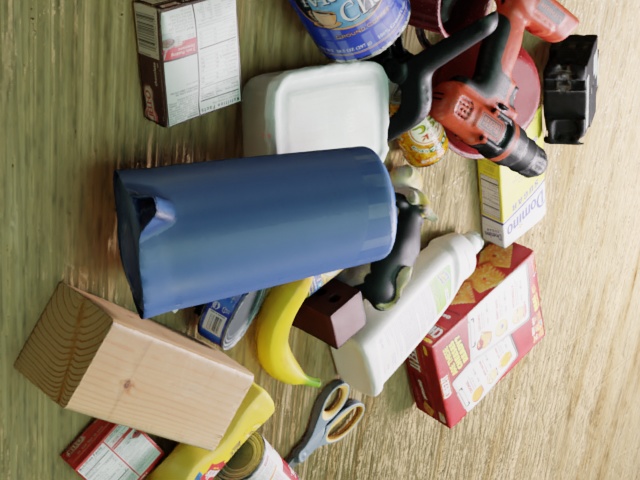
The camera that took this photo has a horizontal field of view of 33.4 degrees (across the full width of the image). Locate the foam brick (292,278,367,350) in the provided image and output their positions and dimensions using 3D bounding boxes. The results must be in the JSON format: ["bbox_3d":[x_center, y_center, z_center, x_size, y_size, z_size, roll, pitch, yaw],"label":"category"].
[{"bbox_3d":[0.005,0.075,1.189,0.052,0.078,0.051,-39,133,-29],"label":"foam brick"}]

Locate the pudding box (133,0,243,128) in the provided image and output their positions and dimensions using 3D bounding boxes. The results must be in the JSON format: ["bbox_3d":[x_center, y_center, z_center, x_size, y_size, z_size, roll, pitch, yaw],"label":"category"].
[{"bbox_3d":[-0.116,-0.167,0.958,0.089,0.039,0.113,-26,130,-37],"label":"pudding box"}]

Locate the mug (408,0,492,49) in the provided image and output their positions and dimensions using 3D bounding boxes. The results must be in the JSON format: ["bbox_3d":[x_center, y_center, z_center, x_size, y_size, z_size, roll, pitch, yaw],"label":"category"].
[{"bbox_3d":[0.125,-0.253,1.137,0.093,0.082,0.117,-31,130,-34],"label":"mug"}]

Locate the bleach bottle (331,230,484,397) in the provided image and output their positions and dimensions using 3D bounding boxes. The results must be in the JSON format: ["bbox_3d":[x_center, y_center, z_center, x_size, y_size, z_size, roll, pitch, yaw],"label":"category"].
[{"bbox_3d":[0.119,0.076,1.326,0.250,0.068,0.102,-41,136,-29],"label":"bleach bottle"}]

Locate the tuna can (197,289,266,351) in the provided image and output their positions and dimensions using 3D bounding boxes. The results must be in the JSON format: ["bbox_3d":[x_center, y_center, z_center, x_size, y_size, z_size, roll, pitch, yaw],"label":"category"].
[{"bbox_3d":[-0.089,0.068,1.089,0.086,0.034,0.086,-57,168,-19],"label":"tuna can"}]

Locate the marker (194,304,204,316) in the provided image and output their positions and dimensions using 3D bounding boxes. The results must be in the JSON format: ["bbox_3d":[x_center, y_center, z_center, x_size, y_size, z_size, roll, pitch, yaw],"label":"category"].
[{"bbox_3d":[-0.095,0.024,1.097,0.020,0.020,0.121,35,83,-50],"label":"marker"}]

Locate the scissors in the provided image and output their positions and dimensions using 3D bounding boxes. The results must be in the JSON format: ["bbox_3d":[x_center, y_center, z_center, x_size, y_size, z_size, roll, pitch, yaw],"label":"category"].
[{"bbox_3d":[-0.021,0.242,1.299,0.201,0.016,0.096,-31,129,-33],"label":"scissors"}]

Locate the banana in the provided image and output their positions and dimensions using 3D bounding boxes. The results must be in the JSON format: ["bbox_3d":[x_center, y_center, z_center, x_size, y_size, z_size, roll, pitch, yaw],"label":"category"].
[{"bbox_3d":[-0.038,0.099,1.162,0.069,0.037,0.198,-15,138,-11],"label":"banana"}]

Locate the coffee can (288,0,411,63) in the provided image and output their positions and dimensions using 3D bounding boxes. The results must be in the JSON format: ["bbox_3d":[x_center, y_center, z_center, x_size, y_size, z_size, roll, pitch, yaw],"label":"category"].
[{"bbox_3d":[0.014,-0.250,1.002,0.102,0.103,0.140,-53,139,-13],"label":"coffee can"}]

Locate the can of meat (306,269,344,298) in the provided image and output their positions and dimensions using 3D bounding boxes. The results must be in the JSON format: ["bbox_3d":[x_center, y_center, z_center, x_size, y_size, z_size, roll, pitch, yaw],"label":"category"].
[{"bbox_3d":[-0.008,0.001,1.151,0.083,0.058,0.102,-38,134,-26],"label":"can of meat"}]

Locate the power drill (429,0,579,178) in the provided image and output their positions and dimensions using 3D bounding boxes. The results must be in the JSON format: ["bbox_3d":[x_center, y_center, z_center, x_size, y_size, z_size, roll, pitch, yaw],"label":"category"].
[{"bbox_3d":[0.219,-0.179,1.193,0.184,0.057,0.187,28,83,-36],"label":"power drill"}]

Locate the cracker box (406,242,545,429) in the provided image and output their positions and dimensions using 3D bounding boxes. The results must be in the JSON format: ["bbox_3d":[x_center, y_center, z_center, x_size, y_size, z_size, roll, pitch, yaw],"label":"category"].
[{"bbox_3d":[0.208,0.122,1.440,0.213,0.072,0.164,-39,133,-26],"label":"cracker box"}]

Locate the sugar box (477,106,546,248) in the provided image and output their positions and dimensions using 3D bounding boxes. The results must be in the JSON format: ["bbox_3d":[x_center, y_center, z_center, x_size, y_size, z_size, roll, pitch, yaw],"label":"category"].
[{"bbox_3d":[0.251,-0.085,1.394,0.093,0.048,0.176,-36,132,-27],"label":"sugar box"}]

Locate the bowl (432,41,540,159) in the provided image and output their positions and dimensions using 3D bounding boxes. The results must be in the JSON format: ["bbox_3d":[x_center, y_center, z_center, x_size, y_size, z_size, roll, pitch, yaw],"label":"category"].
[{"bbox_3d":[0.207,-0.173,1.256,0.161,0.055,0.162,-7,104,-32],"label":"bowl"}]

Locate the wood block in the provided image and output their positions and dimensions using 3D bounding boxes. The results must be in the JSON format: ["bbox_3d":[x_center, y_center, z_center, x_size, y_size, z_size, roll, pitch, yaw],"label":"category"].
[{"bbox_3d":[-0.170,0.125,1.016,0.205,0.090,0.091,32,87,-50],"label":"wood block"}]

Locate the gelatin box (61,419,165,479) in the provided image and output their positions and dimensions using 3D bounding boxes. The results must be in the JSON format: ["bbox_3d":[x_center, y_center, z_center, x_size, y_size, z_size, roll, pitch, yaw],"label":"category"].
[{"bbox_3d":[-0.207,0.216,1.071,0.073,0.030,0.089,-48,138,-16],"label":"gelatin box"}]

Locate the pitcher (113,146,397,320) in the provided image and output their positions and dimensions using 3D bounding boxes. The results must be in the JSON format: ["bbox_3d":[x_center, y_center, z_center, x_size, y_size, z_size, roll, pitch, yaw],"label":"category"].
[{"bbox_3d":[-0.062,-0.012,0.969,0.242,0.149,0.145,-10,115,-16],"label":"pitcher"}]

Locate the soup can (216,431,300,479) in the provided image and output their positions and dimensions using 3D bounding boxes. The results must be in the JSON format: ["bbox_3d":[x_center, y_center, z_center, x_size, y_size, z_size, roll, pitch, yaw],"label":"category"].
[{"bbox_3d":[-0.072,0.267,1.216,0.068,0.069,0.102,-50,138,-16],"label":"soup can"}]

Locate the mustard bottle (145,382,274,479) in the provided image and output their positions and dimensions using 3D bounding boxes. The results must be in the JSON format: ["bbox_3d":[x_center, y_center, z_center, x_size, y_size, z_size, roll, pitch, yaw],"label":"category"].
[{"bbox_3d":[-0.129,0.231,1.132,0.191,0.058,0.096,-48,169,-16],"label":"mustard bottle"}]

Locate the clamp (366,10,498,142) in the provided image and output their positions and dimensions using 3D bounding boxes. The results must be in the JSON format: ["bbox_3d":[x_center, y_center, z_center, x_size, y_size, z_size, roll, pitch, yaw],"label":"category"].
[{"bbox_3d":[0.093,-0.181,1.102,0.036,0.165,0.210,-27,138,-45],"label":"clamp"}]
